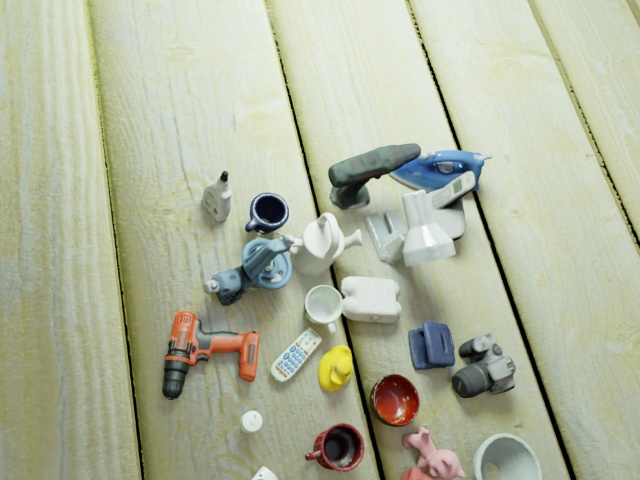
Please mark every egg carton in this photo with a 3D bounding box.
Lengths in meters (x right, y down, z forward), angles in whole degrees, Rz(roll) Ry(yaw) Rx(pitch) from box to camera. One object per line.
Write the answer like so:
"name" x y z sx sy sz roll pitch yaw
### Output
"egg carton" 0.120 0.142 1.351 0.150 0.069 0.107 5 66 -17

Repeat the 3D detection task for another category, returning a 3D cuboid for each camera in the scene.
"camera" 0.379 0.305 1.353 0.137 0.100 0.143 -16 74 -25

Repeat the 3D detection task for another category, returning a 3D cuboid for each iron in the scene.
"iron" 0.326 -0.200 1.531 0.259 0.141 0.118 2 67 -19

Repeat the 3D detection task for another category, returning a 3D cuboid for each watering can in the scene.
"watering can" 0.011 0.003 1.302 0.173 0.194 0.101 -26 78 -27

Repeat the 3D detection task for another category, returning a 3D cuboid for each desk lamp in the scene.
"desk lamp" 0.214 -0.015 1.370 0.118 0.213 0.203 -15 73 -24

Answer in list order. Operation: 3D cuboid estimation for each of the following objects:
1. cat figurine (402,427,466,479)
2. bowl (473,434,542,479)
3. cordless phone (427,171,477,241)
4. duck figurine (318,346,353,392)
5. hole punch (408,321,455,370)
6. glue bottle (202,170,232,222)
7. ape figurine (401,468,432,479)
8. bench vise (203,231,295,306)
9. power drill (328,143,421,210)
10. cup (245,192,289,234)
"cat figurine" 0.250 0.464 1.229 0.067 0.117 0.128 -24 77 -26
"bowl" 0.405 0.523 1.282 0.168 0.074 0.167 7 65 -16
"cordless phone" 0.340 -0.082 1.460 0.094 0.185 0.147 2 67 -18
"duck figurine" 0.044 0.277 1.256 0.077 0.086 0.105 27 61 -6
"hole punch" 0.272 0.246 1.347 0.101 0.091 0.108 0 68 -19
"glue bottle" -0.223 -0.108 1.280 0.037 0.173 0.078 -30 79 -27
"ape figurine" 0.210 0.520 1.205 0.076 0.092 0.078 0 68 -19
"bench vise" -0.133 0.067 1.209 0.121 0.219 0.208 46 61 4
"power drill" 0.114 -0.158 1.400 0.230 0.208 0.075 -17 74 -25
"cup" -0.134 -0.044 1.328 0.091 0.095 0.118 46 61 4
